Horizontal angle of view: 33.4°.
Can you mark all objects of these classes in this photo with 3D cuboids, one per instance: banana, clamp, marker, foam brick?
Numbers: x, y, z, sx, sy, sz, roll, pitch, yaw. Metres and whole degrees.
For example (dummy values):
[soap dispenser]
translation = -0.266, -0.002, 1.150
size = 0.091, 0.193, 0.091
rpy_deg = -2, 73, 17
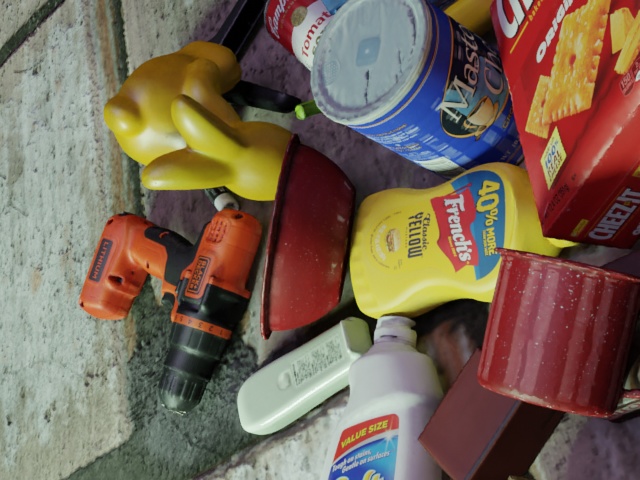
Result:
[banana]
translation = 0.074, -0.143, 0.838
size = 0.198, 0.069, 0.037
rpy_deg = -31, 95, 22
[clamp]
translation = -0.098, -0.155, 1.033
size = 0.210, 0.036, 0.164
rpy_deg = -31, 55, 32
[marker]
translation = -0.110, -0.061, 1.018
size = 0.020, 0.020, 0.121
rpy_deg = -54, 44, 14
[foam brick]
translation = 0.113, 0.120, 0.695
size = 0.051, 0.052, 0.078
rpy_deg = 40, 101, 46

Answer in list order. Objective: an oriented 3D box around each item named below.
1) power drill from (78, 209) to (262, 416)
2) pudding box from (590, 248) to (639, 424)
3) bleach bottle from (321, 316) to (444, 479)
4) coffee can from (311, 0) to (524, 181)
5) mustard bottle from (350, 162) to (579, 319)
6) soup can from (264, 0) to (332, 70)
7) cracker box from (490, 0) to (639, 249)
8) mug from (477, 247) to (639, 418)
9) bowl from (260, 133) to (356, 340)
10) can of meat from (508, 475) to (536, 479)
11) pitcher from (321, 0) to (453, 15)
[power drill]
translation = -0.143, 0.053, 0.978
size = 0.188, 0.057, 0.184
rpy_deg = 12, 78, 44
[pudding box]
translation = 0.206, 0.050, 0.640
size = 0.114, 0.039, 0.090
rpy_deg = -29, 55, 34
[bleach bottle]
translation = 0.036, 0.178, 0.741
size = 0.103, 0.068, 0.251
rpy_deg = -13, 62, 41
[coffee can]
translation = 0.078, -0.107, 0.760
size = 0.103, 0.140, 0.103
rpy_deg = -20, 60, 39
[mustard bottle]
translation = 0.109, -0.003, 0.746
size = 0.192, 0.058, 0.096
rpy_deg = -14, 63, 40
[soup can]
translation = 0.004, -0.178, 0.918
size = 0.068, 0.068, 0.102
rpy_deg = -55, 45, 13
[cracker box]
translation = 0.178, -0.128, 0.652
size = 0.164, 0.072, 0.213
rpy_deg = 116, 156, -49
[mug]
translation = 0.149, 0.056, 0.613
size = 0.117, 0.093, 0.081
rpy_deg = 12, 90, 14
[bowl]
translation = -0.005, 0.001, 0.824
size = 0.055, 0.162, 0.162
rpy_deg = 8, 75, 4
[can of meat]
translation = 0.148, 0.196, 0.625
size = 0.102, 0.057, 0.084
rpy_deg = 15, 87, 48
[pitcher]
translation = 0.079, -0.278, 0.813
size = 0.243, 0.149, 0.145
rpy_deg = -29, 51, 8
